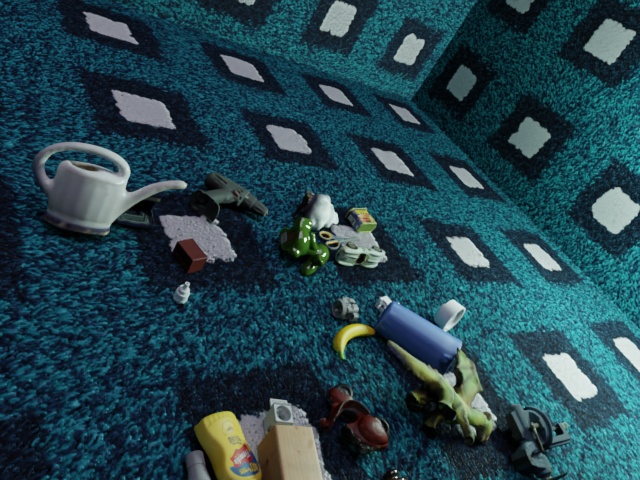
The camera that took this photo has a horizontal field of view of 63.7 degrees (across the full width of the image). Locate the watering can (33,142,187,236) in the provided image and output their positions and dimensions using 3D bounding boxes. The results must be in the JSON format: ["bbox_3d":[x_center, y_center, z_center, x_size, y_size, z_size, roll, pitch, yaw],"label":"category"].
[{"bbox_3d":[-0.528,-0.109,1.274,0.346,0.222,0.105,18,15,-24],"label":"watering can"}]

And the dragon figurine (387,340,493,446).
[{"bbox_3d":[0.344,0.388,1.387,0.246,0.120,0.410,-33,93,-49],"label":"dragon figurine"}]

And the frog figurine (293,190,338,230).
[{"bbox_3d":[0.006,-0.093,1.838,0.158,0.121,0.140,31,62,-21],"label":"frog figurine"}]
